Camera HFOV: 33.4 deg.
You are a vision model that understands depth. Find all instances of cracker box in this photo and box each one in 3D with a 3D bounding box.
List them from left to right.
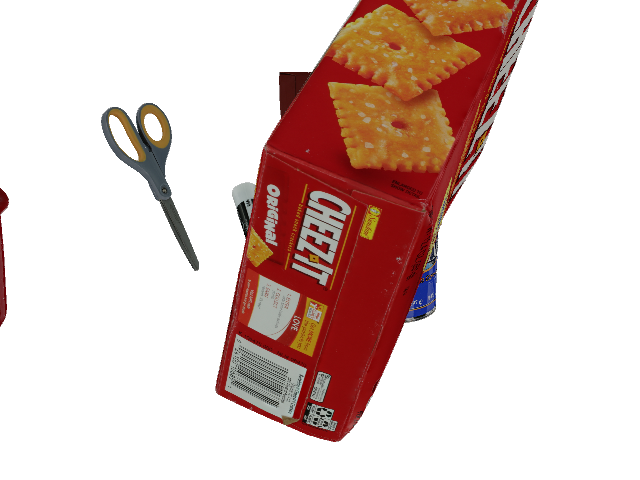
[{"bbox_3d":[0.034,-0.037,0.493,0.072,0.164,0.213,23,48,8],"label":"cracker box"}]

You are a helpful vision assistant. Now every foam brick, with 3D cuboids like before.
[{"bbox_3d":[0.000,-0.151,1.124,0.078,0.051,0.053,-3,12,-19],"label":"foam brick"}]

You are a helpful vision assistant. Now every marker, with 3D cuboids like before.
[{"bbox_3d":[-0.038,0.012,0.735,0.020,0.121,0.020,-14,-33,-9],"label":"marker"}]

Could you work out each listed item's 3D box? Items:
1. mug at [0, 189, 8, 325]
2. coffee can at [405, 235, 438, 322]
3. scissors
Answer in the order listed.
[{"bbox_3d":[-0.240,0.019,0.635,0.093,0.081,0.117,16,28,27],"label":"mug"},{"bbox_3d":[0.054,-0.009,0.948,0.103,0.140,0.103,1,16,0],"label":"coffee can"},{"bbox_3d":[-0.173,-0.071,1.207,0.016,0.201,0.096,-20,21,43],"label":"scissors"}]
